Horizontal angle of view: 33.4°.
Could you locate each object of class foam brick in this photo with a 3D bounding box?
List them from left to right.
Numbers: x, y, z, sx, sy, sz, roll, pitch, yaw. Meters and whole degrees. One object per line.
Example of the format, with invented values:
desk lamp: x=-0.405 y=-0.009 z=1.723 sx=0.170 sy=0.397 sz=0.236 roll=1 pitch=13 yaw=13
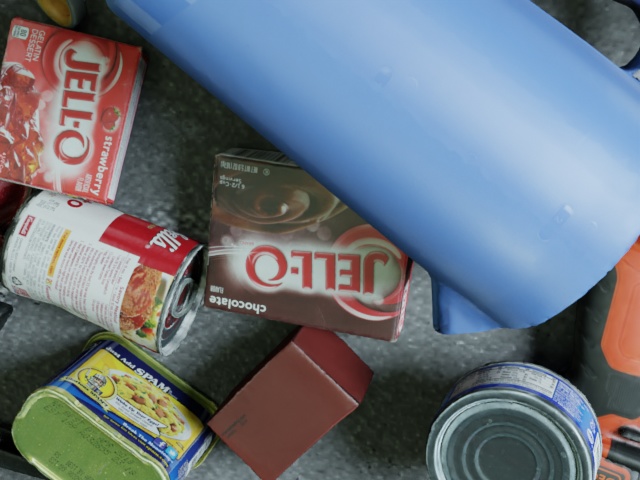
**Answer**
foam brick: x=-0.016 y=0.090 z=0.609 sx=0.053 sy=0.051 sz=0.078 roll=45 pitch=111 yaw=-1

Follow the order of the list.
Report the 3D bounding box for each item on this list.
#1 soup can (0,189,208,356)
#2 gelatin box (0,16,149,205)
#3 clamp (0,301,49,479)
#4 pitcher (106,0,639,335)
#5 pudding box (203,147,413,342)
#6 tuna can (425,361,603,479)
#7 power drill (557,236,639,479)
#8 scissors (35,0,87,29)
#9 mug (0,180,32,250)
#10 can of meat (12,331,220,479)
soup can: x=-0.121 y=0.017 z=0.608 sx=0.102 sy=0.068 sz=0.068 roll=21 pitch=110 yaw=9
gelatin box: x=-0.141 y=-0.070 z=0.586 sx=0.073 sy=0.030 sz=0.089 roll=14 pitch=88 yaw=-1
clamp: x=-0.234 y=0.121 z=0.684 sx=0.172 sy=0.039 sz=0.120 roll=-27 pitch=91 yaw=25
pitcher: x=0.037 y=-0.086 z=0.477 sx=0.242 sy=0.149 sz=0.145 roll=36 pitch=143 yaw=-13
pudding box: x=-0.004 y=0.001 z=0.587 sx=0.113 sy=0.039 sz=0.090 roll=10 pitch=108 yaw=12
tuna can: x=0.097 y=0.107 z=0.539 sx=0.086 sy=0.033 sz=0.086 roll=7 pitch=109 yaw=19
power drill: x=0.186 y=0.065 z=0.544 sx=0.184 sy=0.057 sz=0.188 roll=19 pitch=109 yaw=9
scissors: x=-0.167 y=-0.181 z=0.524 sx=0.096 sy=0.202 sz=0.016 roll=33 pitch=70 yaw=25
mug: x=-0.221 y=-0.022 z=0.616 sx=0.093 sy=0.081 sz=0.117 roll=-27 pitch=97 yaw=20
can of meat: x=-0.118 y=0.111 z=0.625 sx=0.102 sy=0.083 sz=0.057 roll=36 pitch=111 yaw=3
